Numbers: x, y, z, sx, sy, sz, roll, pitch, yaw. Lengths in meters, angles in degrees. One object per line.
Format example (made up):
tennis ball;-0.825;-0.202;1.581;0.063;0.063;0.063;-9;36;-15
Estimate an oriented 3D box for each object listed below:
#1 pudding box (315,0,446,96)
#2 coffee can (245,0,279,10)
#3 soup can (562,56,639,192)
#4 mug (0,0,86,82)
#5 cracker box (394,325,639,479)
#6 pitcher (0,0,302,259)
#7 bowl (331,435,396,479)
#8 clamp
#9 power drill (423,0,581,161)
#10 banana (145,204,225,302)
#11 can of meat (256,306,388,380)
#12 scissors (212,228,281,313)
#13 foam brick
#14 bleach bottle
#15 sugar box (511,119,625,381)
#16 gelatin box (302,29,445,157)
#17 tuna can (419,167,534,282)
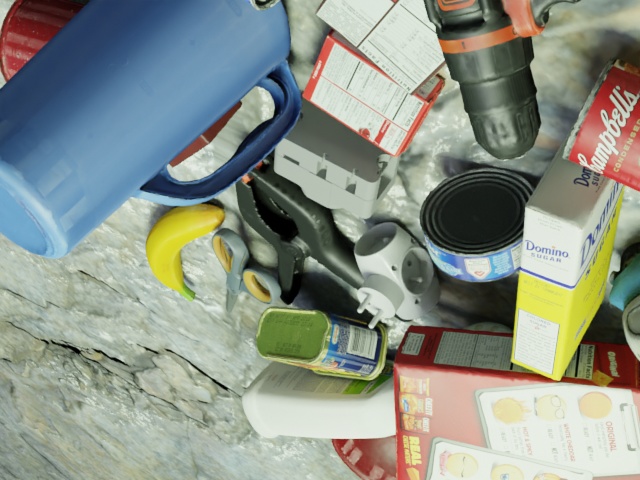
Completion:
pudding box;0.059;-0.155;0.686;0.090;0.039;0.114;39;151;-6
coffee can;-0.071;-0.222;0.661;0.140;0.102;0.103;32;149;7
soup can;0.206;-0.058;0.638;0.102;0.068;0.068;27;148;14
mug;-0.206;-0.157;0.912;0.082;0.093;0.117;18;174;20
cracker box;0.169;0.158;0.848;0.214;0.072;0.164;4;119;15
pitcher;-0.133;-0.096;0.756;0.149;0.242;0.145;25;151;30
bowl;0.095;0.227;1.141;0.162;0.055;0.162;25;150;15
clamp;-0.006;0.001;0.962;0.165;0.036;0.210;9;143;36
power drill;0.142;-0.134;0.564;0.188;0.057;0.184;-3;116;37
banana;-0.146;0.004;1.110;0.069;0.037;0.198;18;151;-6
can of meat;0.000;0.098;1.032;0.102;0.057;0.083;0;166;45
scissors;-0.074;0.055;1.092;0.096;0.016;0.202;40;158;22
foam brick;-0.113;-0.106;0.910;0.051;0.053;0.078;45;149;-15
bleach bottle;0.039;0.161;1.067;0.251;0.102;0.068;-2;123;47
sugar box;0.173;0.010;0.740;0.048;0.093;0.176;23;147;21
gelatin box;0.038;-0.110;0.774;0.089;0.030;0.073;34;148;4
tuna can;0.117;-0.011;0.774;0.086;0.086;0.033;16;145;31
